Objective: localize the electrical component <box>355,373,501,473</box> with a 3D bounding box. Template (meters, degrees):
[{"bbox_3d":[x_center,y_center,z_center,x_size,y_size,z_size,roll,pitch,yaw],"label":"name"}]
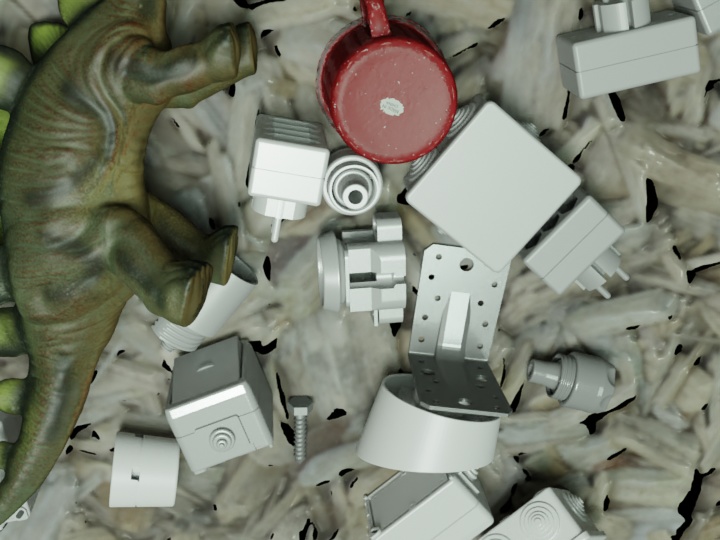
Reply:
[{"bbox_3d":[0.052,0.116,0.786,0.099,0.099,0.064,13,102,-9],"label":"electrical component"}]

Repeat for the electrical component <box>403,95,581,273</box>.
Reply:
[{"bbox_3d":[0.089,-0.062,0.751,0.100,0.048,0.099,38,102,-16],"label":"electrical component"}]

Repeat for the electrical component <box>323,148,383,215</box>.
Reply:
[{"bbox_3d":[-0.005,-0.058,0.737,0.043,0.062,0.043,-1,109,-4],"label":"electrical component"}]

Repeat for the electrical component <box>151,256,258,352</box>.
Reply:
[{"bbox_3d":[-0.114,0.026,0.767,0.043,0.043,0.081,37,102,-16],"label":"electrical component"}]

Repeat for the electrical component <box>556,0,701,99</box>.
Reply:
[{"bbox_3d":[0.177,-0.164,0.724,0.083,0.047,0.075,-13,110,0],"label":"electrical component"}]

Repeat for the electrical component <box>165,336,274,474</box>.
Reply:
[{"bbox_3d":[-0.100,0.095,0.764,0.062,0.096,0.061,-20,109,2],"label":"electrical component"}]

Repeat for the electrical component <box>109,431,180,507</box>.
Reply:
[{"bbox_3d":[-0.160,0.149,0.801,0.047,0.055,0.055,6,109,-11],"label":"electrical component"}]

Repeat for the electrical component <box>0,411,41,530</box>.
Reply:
[{"bbox_3d":[-0.273,0.143,0.784,0.062,0.061,0.096,-11,110,-1],"label":"electrical component"}]

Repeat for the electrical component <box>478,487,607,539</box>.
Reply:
[{"bbox_3d":[0.134,0.211,0.827,0.100,0.100,0.048,-39,67,9],"label":"electrical component"}]

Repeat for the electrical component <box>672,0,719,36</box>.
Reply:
[{"bbox_3d":[0.238,-0.207,0.714,0.066,0.047,0.076,-29,109,5],"label":"electrical component"}]

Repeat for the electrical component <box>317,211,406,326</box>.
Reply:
[{"bbox_3d":[0.000,0.000,0.761,0.057,0.058,0.078,-4,110,-7],"label":"electrical component"}]

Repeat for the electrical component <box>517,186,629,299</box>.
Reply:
[{"bbox_3d":[0.161,-0.011,0.775,0.077,0.047,0.065,42,100,-15],"label":"electrical component"}]

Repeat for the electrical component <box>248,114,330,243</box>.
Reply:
[{"bbox_3d":[-0.052,-0.057,0.722,0.047,0.083,0.075,9,108,-8],"label":"electrical component"}]

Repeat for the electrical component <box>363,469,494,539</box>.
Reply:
[{"bbox_3d":[0.059,0.182,0.826,0.096,0.061,0.061,-39,108,8],"label":"electrical component"}]

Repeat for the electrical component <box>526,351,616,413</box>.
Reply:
[{"bbox_3d":[0.157,0.082,0.810,0.062,0.043,0.043,14,107,-8],"label":"electrical component"}]
